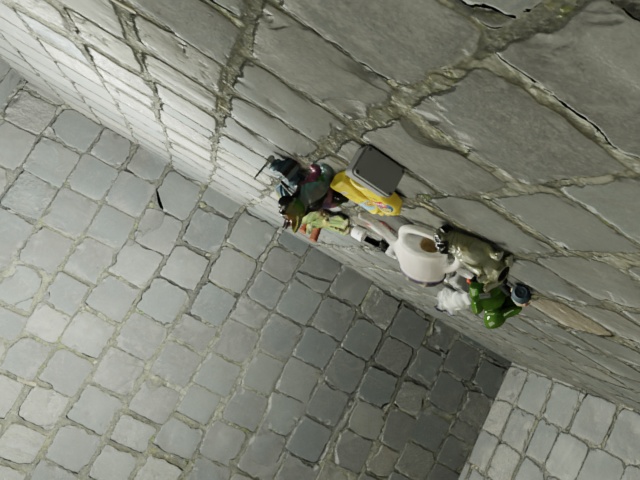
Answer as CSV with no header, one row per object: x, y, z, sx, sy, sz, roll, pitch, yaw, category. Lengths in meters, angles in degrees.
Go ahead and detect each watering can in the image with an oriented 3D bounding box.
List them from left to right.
0.282,0.028,1.617,0.350,0.106,0.219,21,143,27,watering can

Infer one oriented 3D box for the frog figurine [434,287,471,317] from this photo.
0.600,0.258,2.279,0.137,0.125,0.156,37,136,2,frog figurine

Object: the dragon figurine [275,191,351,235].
0.006,-0.104,2.066,0.243,0.124,0.405,5,163,28,dragon figurine
